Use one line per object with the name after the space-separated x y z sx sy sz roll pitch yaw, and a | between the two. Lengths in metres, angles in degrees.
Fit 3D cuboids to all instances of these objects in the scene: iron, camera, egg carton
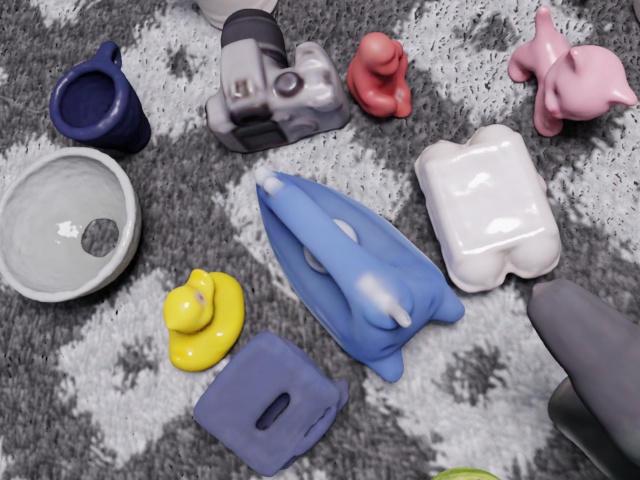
0.005 0.002 0.517 0.118 0.142 0.257 -45 71 -1 | iron
-0.053 -0.179 0.599 0.143 0.101 0.137 -12 73 10 | camera
0.154 -0.031 0.529 0.107 0.069 0.150 -18 72 8 | egg carton

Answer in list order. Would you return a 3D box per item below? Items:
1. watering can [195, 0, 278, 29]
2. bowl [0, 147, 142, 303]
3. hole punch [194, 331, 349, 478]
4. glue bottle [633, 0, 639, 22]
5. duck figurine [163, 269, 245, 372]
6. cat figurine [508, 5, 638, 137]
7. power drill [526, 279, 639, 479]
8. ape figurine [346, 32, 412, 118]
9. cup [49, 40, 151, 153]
-0.110 -0.322 0.600 0.173 0.194 0.101 -34 71 3 | watering can
-0.257 -0.011 0.617 0.167 0.075 0.167 -3 75 12 | bowl
-0.041 0.147 0.517 0.101 0.091 0.109 40 88 19 | hole punch
0.332 -0.255 0.490 0.078 0.173 0.037 -14 73 10 | glue bottle
-0.123 0.076 0.558 0.077 0.086 0.105 19 81 17 | duck figurine
0.226 -0.154 0.518 0.067 0.118 0.127 -23 72 7 | cat figurine
0.225 0.129 0.398 0.075 0.209 0.229 -45 71 -1 | power drill
0.060 -0.172 0.575 0.076 0.092 0.078 29 84 18 | ape figurine
-0.229 -0.149 0.636 0.091 0.095 0.118 8 78 15 | cup
